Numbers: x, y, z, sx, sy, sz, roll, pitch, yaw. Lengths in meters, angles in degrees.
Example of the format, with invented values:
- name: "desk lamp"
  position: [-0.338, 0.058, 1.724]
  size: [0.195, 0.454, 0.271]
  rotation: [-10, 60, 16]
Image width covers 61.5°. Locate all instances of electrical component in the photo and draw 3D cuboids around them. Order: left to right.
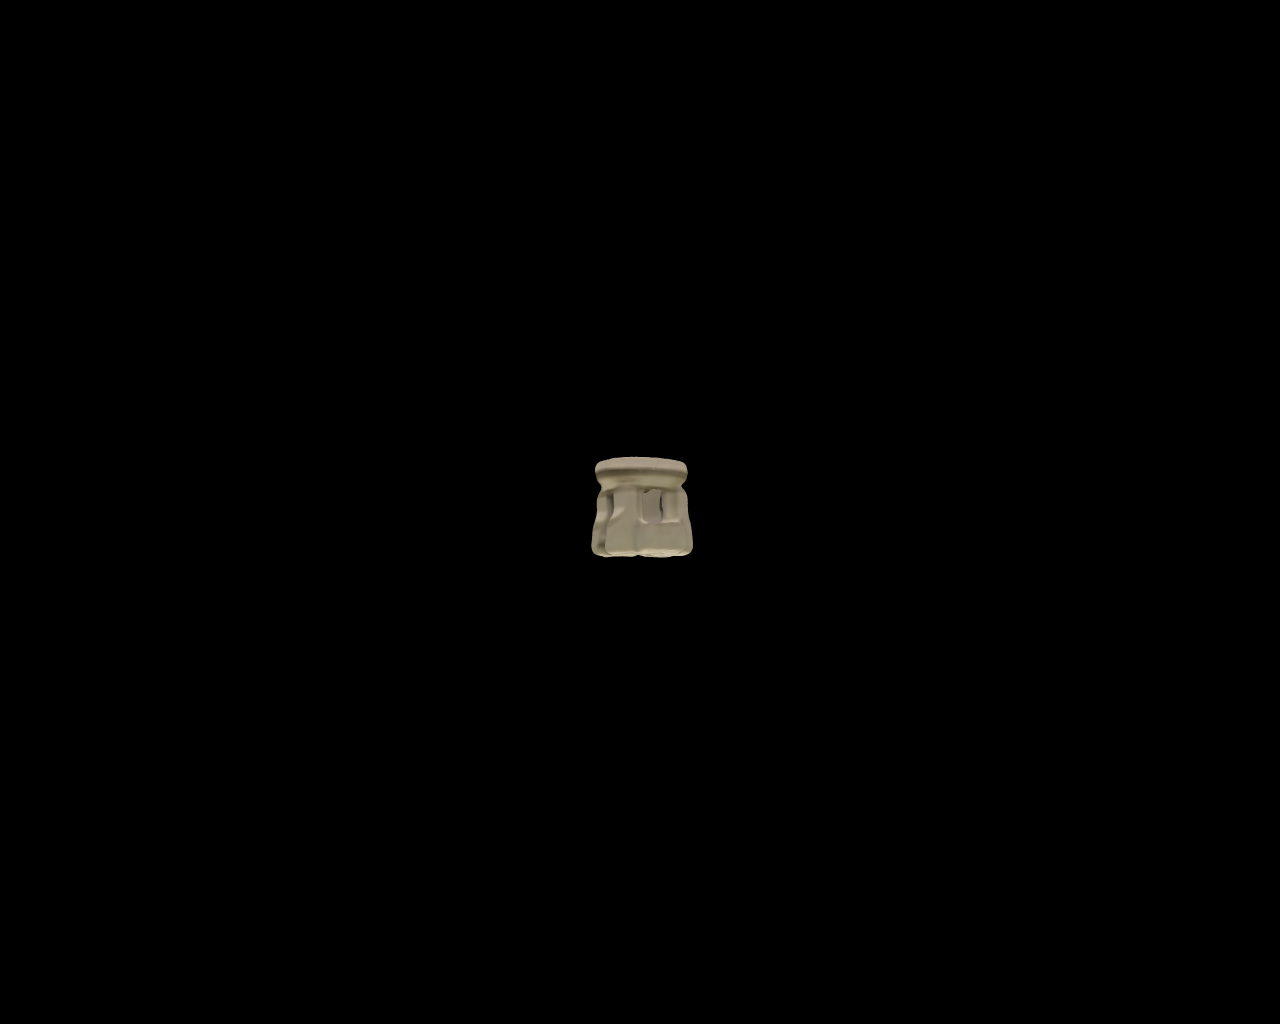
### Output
- name: "electrical component"
  position: [0.001, -0.003, 0.650]
  size: [0.058, 0.057, 0.078]
  rotation: [2, -5, -24]
